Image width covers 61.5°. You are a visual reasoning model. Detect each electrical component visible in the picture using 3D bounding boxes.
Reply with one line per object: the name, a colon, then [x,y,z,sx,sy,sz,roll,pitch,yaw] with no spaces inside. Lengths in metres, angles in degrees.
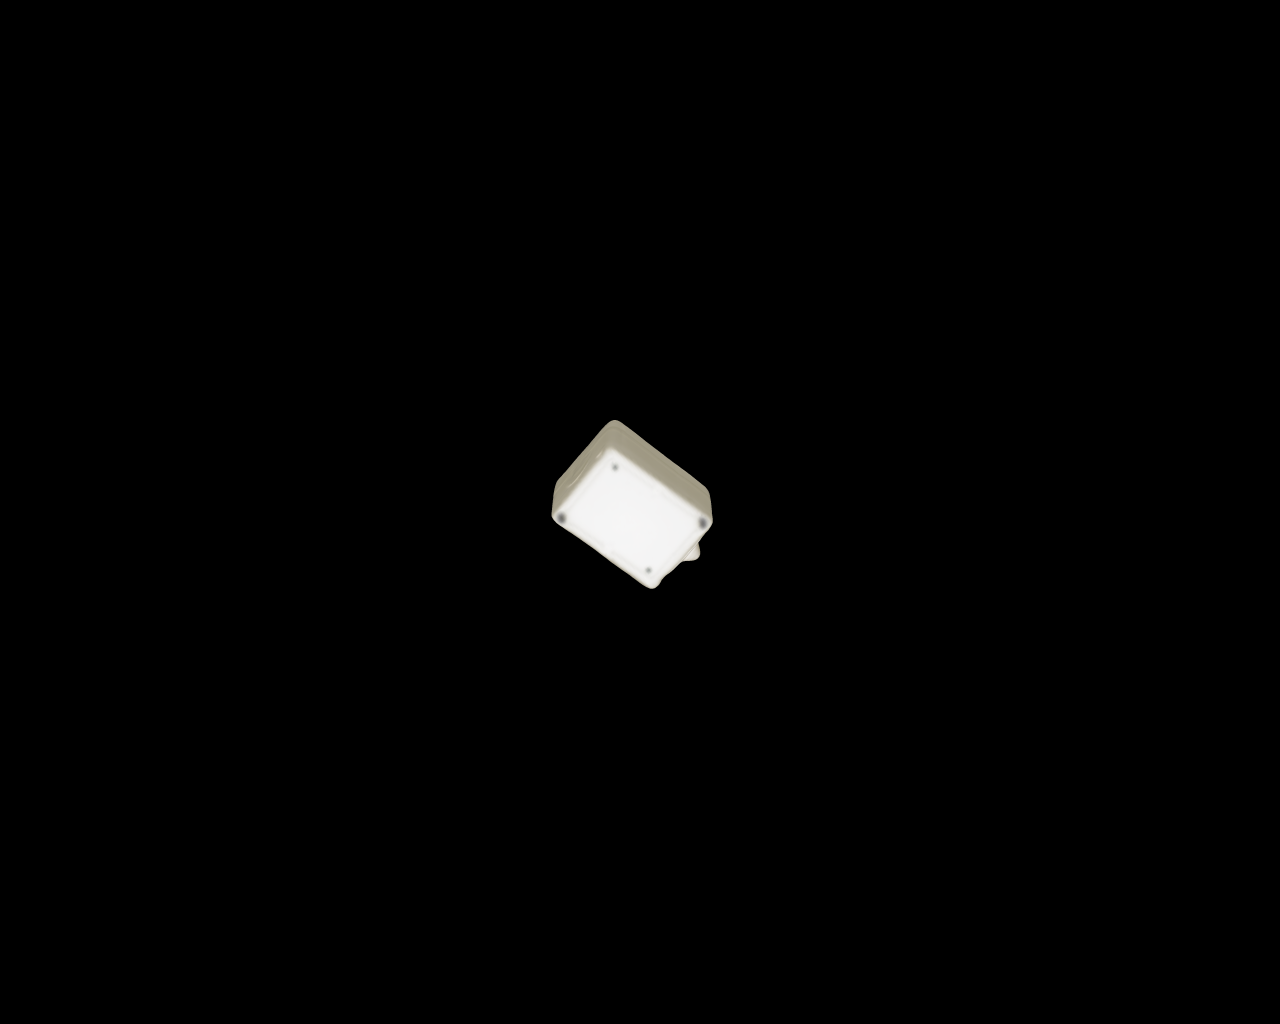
electrical component: [0.001,-0.003,0.650,0.096,0.061,0.061,36,19,-15]
